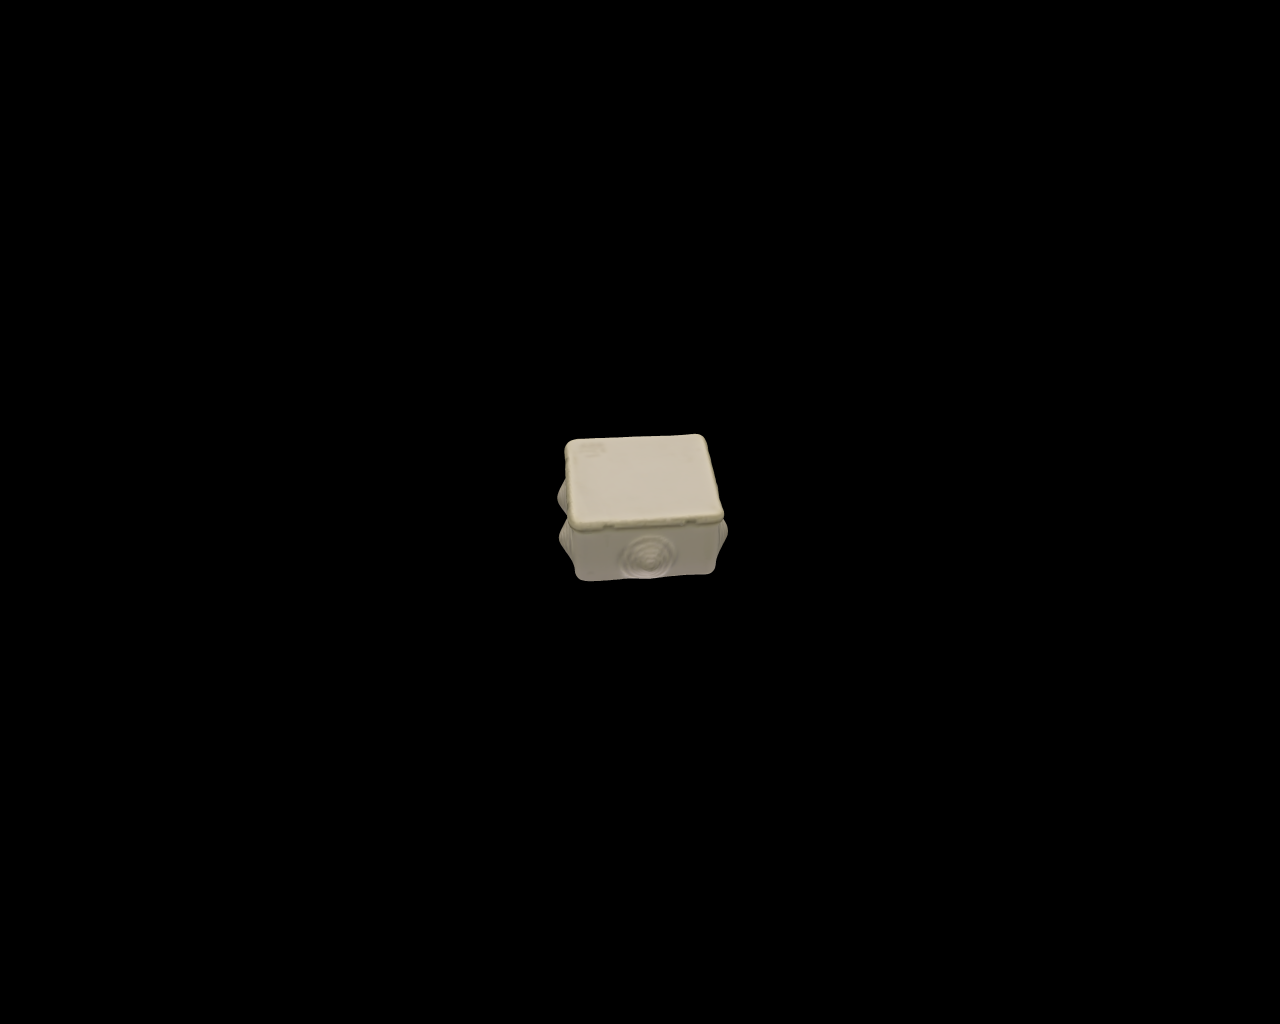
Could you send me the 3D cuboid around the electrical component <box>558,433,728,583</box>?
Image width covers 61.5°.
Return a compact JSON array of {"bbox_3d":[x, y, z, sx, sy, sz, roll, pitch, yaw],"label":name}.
[{"bbox_3d":[0.001,-0.003,0.650,0.100,0.048,0.100,-3,37,-4],"label":"electrical component"}]
